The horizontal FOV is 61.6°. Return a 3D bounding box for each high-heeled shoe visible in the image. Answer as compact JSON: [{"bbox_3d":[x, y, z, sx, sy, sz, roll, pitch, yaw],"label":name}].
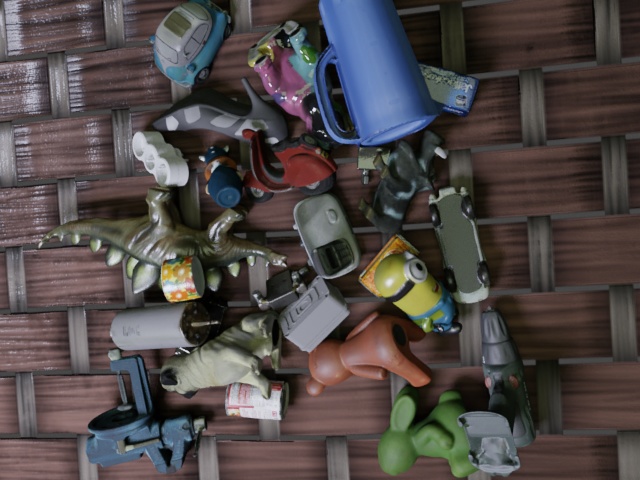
[{"bbox_3d":[-0.180,-0.202,0.981,0.249,0.086,0.145,-14,122,26],"label":"high-heeled shoe"}]

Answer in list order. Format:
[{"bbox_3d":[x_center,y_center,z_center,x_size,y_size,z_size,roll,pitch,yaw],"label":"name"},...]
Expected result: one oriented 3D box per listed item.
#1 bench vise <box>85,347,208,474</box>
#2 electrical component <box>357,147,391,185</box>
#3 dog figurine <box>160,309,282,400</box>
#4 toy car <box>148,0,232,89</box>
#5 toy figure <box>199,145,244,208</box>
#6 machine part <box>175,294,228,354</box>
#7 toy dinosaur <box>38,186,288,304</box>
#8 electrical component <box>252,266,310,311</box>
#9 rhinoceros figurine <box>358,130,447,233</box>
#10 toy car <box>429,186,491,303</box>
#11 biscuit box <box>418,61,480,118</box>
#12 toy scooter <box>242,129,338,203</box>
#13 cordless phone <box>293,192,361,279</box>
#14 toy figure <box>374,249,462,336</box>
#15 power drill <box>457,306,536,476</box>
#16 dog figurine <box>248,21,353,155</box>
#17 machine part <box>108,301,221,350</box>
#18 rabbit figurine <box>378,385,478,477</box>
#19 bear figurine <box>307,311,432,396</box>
[{"bbox_3d":[-0.327,0.309,0.983,0.224,0.129,0.240,-11,94,6],"label":"bench vise"},{"bbox_3d":[0.098,-0.143,0.947,0.063,0.021,0.094,3,93,8],"label":"electrical component"},{"bbox_3d":[-0.173,0.192,0.949,0.191,0.172,0.121,0,120,14],"label":"dog figurine"},{"bbox_3d":[-0.235,-0.358,0.953,0.109,0.103,0.161,40,99,5],"label":"toy car"},{"bbox_3d":[-0.175,-0.114,0.948,0.064,0.155,0.057,1,126,-21],"label":"toy figure"},{"bbox_3d":[-0.216,0.167,1.000,0.084,0.039,0.138,30,97,12],"label":"machine part"},{"bbox_3d":[-0.285,0.003,0.971,0.472,0.105,0.198,13,95,9],"label":"toy dinosaur"},{"bbox_3d":[-0.067,0.085,0.949,0.102,0.078,0.045,-22,130,13],"label":"electrical component"},{"bbox_3d":[0.142,-0.098,0.905,0.112,0.073,0.190,24,104,-15],"label":"rhinoceros figurine"},{"bbox_3d":[0.238,0.007,0.915,0.074,0.056,0.201,-13,88,15],"label":"toy car"},{"bbox_3d":[0.164,-0.267,0.913,0.203,0.063,0.059,18,96,8],"label":"biscuit box"},{"bbox_3d":[-0.066,-0.137,0.918,0.184,0.075,0.135,-8,121,23],"label":"toy scooter"},{"bbox_3d":[-0.002,-0.004,0.887,0.089,0.184,0.146,-22,89,13],"label":"cordless phone"},{"bbox_3d":[0.164,0.094,0.889,0.089,0.082,0.180,-41,117,1],"label":"toy figure"},{"bbox_3d":[0.277,0.245,0.846,0.086,0.207,0.231,-13,101,25],"label":"power drill"},{"bbox_3d":[-0.021,-0.250,0.929,0.108,0.192,0.219,-34,121,5],"label":"dog figurine"},{"bbox_3d":[-0.281,0.152,0.942,0.243,0.079,0.079,-8,91,27],"label":"machine part"},{"bbox_3d":[0.172,0.329,0.902,0.170,0.121,0.159,-21,82,6],"label":"rabbit figurine"},{"bbox_3d":[0.075,0.205,0.928,0.132,0.120,0.196,30,131,-33],"label":"bear figurine"}]
